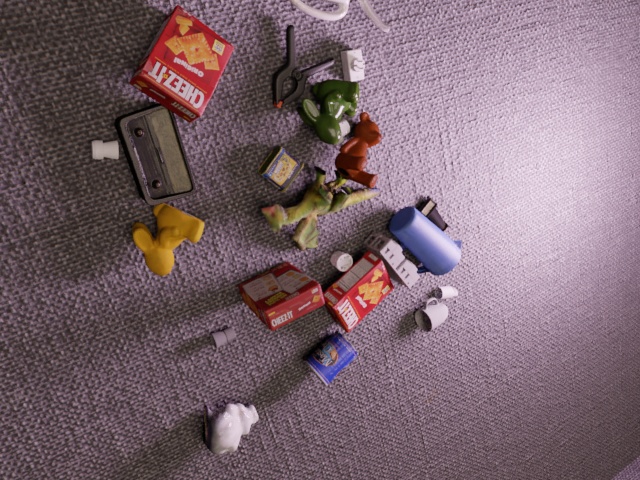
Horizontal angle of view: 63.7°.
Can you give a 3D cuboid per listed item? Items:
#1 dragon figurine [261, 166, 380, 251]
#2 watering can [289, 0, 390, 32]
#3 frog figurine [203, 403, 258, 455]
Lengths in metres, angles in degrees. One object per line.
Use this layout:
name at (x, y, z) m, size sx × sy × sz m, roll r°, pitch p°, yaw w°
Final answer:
dragon figurine at (0.005, -0.075, 1.494) m, size 0.409 × 0.124 × 0.239 m, roll 7°, pitch 121°, yaw -47°
watering can at (0.054, -0.685, 1.354) m, size 0.347 × 0.105 × 0.223 m, roll 5°, pitch 100°, yaw -29°
frog figurine at (-0.254, 0.542, 1.487) m, size 0.159 × 0.122 × 0.138 m, roll -1°, pitch 85°, yaw -17°
